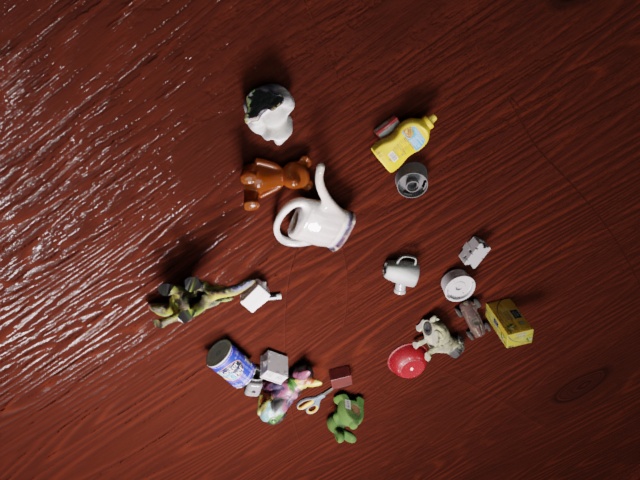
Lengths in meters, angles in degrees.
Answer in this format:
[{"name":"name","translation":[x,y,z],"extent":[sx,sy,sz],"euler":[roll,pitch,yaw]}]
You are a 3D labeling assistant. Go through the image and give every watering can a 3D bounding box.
[{"name":"watering can","translation":[0.004,-0.074,1.470],"extent":[0.223,0.106,0.340],"euler":[16,139,-22]}]

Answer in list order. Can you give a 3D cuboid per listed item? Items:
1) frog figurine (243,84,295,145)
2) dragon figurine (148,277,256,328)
[{"name":"frog figurine","translation":[-0.121,-0.326,1.341],"extent":[0.137,0.124,0.158],"euler":[-44,156,6]},{"name":"dragon figurine","translation":[-0.342,0.171,1.530],"extent":[0.409,0.242,0.123],"euler":[-12,84,12]}]
